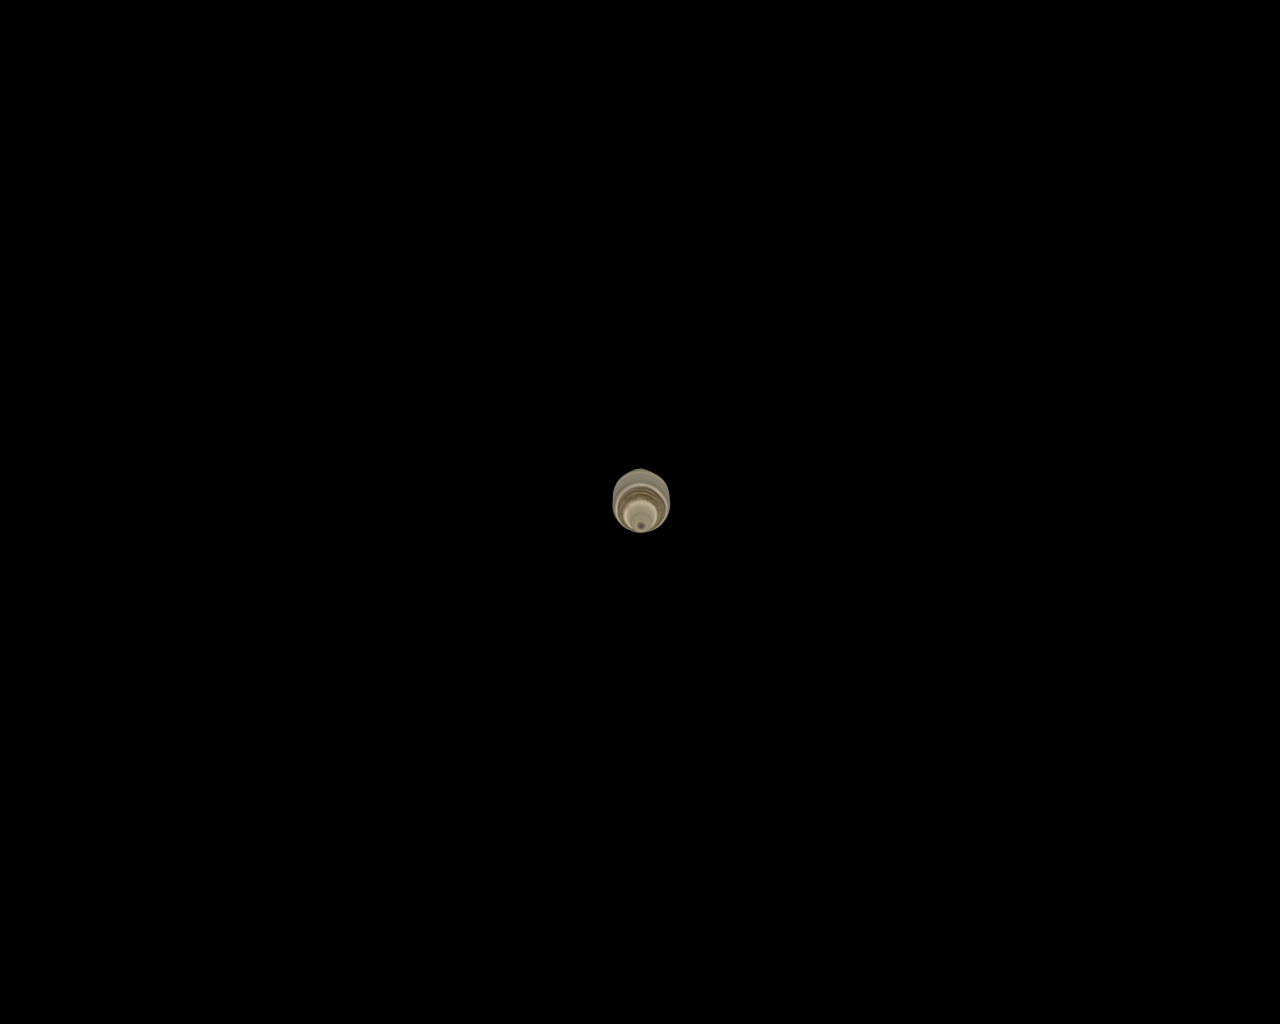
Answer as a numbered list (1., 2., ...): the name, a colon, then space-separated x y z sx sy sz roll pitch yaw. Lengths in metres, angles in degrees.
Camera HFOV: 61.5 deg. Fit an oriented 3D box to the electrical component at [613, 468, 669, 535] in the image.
1. electrical component: 0.001 -0.003 0.650 0.035 0.035 0.061 0 21 0
